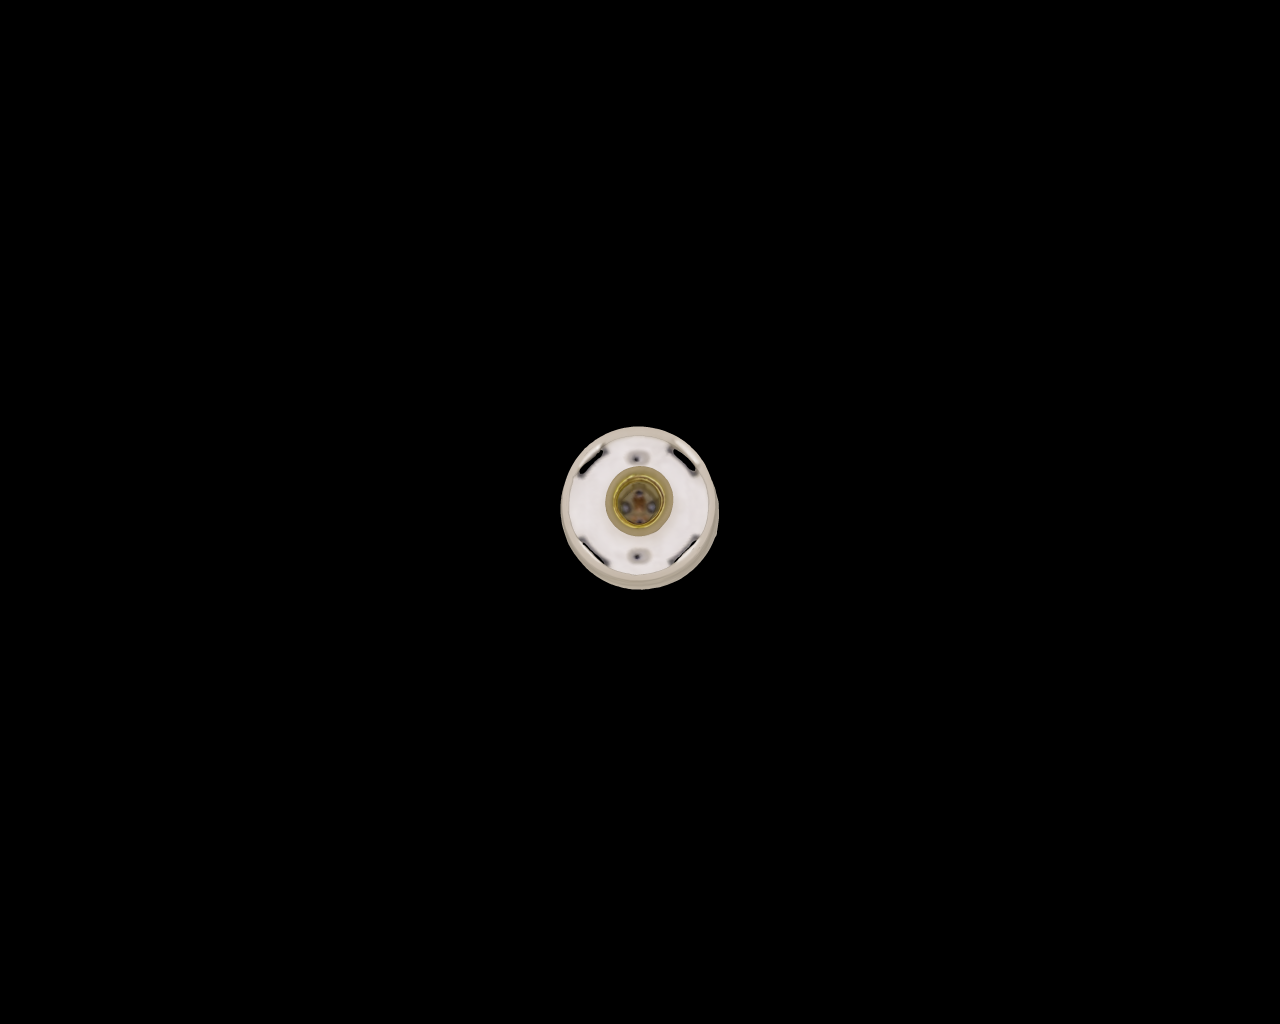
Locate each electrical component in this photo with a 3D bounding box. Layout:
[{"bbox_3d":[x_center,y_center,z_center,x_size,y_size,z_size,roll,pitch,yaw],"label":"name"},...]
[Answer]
[{"bbox_3d":[0.001,-0.003,0.650,0.099,0.099,0.064,0,-9,0],"label":"electrical component"}]
